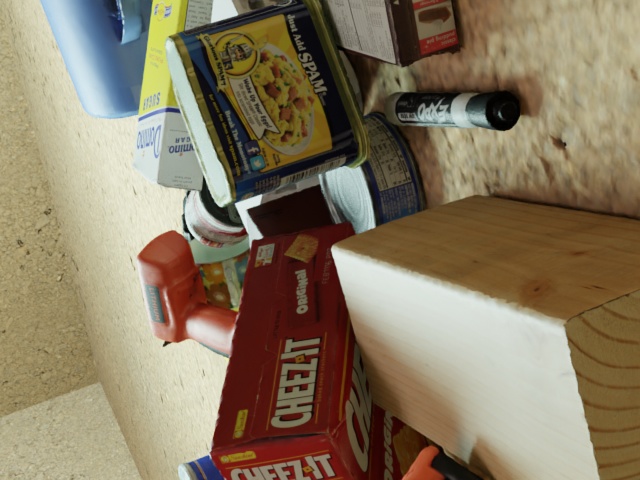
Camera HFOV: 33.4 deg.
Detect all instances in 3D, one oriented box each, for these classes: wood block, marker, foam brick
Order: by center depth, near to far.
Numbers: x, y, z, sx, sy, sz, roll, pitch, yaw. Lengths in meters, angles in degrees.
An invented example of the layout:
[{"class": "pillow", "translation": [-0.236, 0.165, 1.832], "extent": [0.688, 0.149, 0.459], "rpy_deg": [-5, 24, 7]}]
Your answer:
[{"class": "wood block", "translation": [0.091, 0.042, 0.454], "extent": [0.206, 0.090, 0.091], "rpy_deg": [-163, 56, -68]}, {"class": "marker", "translation": [0.065, -0.066, 0.540], "extent": [0.121, 0.020, 0.020], "rpy_deg": [-160, 54, -68]}, {"class": "foam brick", "translation": [-0.005, 0.001, 0.724], "extent": [0.053, 0.078, 0.051], "rpy_deg": [-124, 21, -44]}]

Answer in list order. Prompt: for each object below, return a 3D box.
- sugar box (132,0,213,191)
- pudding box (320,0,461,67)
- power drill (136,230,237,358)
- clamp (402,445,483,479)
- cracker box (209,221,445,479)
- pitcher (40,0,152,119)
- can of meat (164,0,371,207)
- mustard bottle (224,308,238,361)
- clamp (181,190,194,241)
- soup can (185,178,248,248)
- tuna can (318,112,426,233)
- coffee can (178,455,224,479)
[{"class": "sugar box", "translation": [-0.115, -0.135, 0.871], "extent": [0.093, 0.048, 0.176], "rpy_deg": [-149, 68, -64]}, {"class": "pudding box", "translation": [0.025, -0.142, 0.552], "extent": [0.114, 0.039, 0.090], "rpy_deg": [-140, 33, -63]}, {"class": "power drill", "translation": [-0.071, 0.057, 0.905], "extent": [0.188, 0.057, 0.184], "rpy_deg": [24, 134, 33]}, {"class": "clamp", "translation": [0.115, 0.165, 0.461], "extent": [0.210, 0.036, 0.165], "rpy_deg": [38, 163, 0]}, {"class": "cracker box", "translation": [0.018, 0.122, 0.616], "extent": [0.164, 0.072, 0.213], "rpy_deg": [-84, -24, -51]}, {"class": "pitcher", "translation": [-0.204, -0.240, 1.006], "extent": [0.149, 0.145, 0.243], "rpy_deg": [-58, -40, -54]}, {"class": "can of meat", "translation": [-0.031, -0.077, 0.590], "extent": [0.057, 0.083, 0.102], "rpy_deg": [153, 96, -75]}, {"class": "mustard bottle", "translation": [-0.056, 0.113, 1.026], "extent": [0.192, 0.058, 0.096], "rpy_deg": [-131, 34, -50]}, {"class": "clamp", "translation": [-0.129, -0.027, 1.130], "extent": [0.172, 0.039, 0.120], "rpy_deg": [178, 91, -77]}, {"class": "soup can", "translation": [-0.080, -0.034, 0.931], "extent": [0.102, 0.068, 0.068], "rpy_deg": [142, 109, -72]}, {"class": "tuna can", "translation": [0.030, -0.033, 0.656], "extent": [0.086, 0.033, 0.086], "rpy_deg": [162, 90, -72]}, {"class": "coffee can", "translation": [-0.046, 0.229, 0.975], "extent": [0.103, 0.140, 0.103], "rpy_deg": [161, 90, -73]}]
